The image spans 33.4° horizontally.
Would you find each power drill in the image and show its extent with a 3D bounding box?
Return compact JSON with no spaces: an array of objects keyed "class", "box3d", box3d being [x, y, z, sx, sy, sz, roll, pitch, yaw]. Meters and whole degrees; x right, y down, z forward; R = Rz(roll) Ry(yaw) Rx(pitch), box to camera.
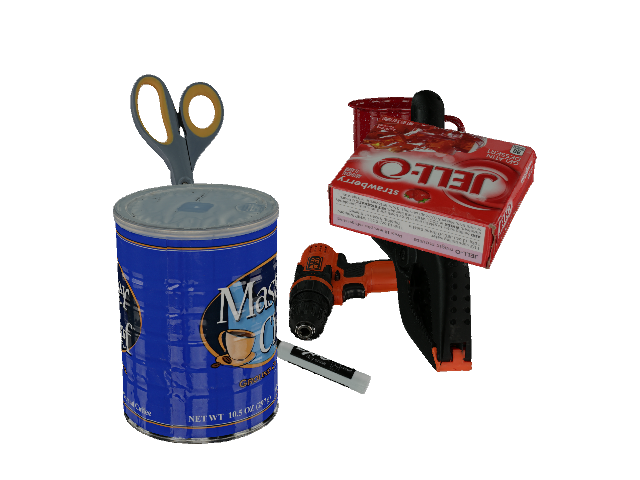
[{"class":"power drill","box3d":[0.058,0.058,1.234,0.187,0.057,0.184,1,28,5]}]

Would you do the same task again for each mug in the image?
[{"class":"mug","box3d":[0.086,-0.096,1.058,0.117,0.081,0.093,1,14,6]}]

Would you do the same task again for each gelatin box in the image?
[{"class":"gelatin box","box3d":[0.058,-0.028,0.553,0.089,0.030,0.073,15,42,20]}]

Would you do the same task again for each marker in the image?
[{"class":"marker","box3d":[-0.011,0.116,1.023,0.121,0.020,0.020,22,4,11]}]

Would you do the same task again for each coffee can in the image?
[{"class":"coffee can","box3d":[-0.078,0.044,0.685,0.103,0.140,0.103,1,18,0]}]

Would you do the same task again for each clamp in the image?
[{"class":"clamp","box3d":[0.081,0.001,0.822,0.036,0.210,0.165,-1,-41,-17]}]

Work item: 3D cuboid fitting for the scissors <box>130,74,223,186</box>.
[{"class":"scissors","box3d":[-0.111,-0.062,0.976,0.096,0.202,0.016,-22,-3,-28]}]
